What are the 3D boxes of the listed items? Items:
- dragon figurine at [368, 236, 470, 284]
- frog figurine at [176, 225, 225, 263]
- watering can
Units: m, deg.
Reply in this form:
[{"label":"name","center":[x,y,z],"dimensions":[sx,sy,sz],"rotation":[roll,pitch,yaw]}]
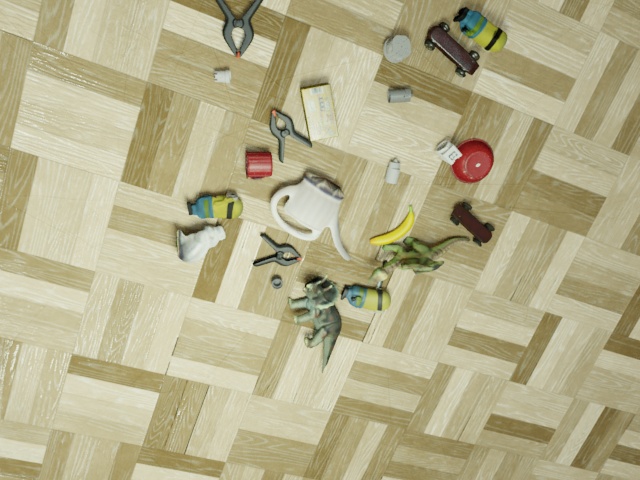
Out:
[{"label":"dragon figurine","center":[0.355,0.070,1.775],"dimensions":[0.410,0.246,0.121],"rotation":[-16,107,0]},{"label":"frog figurine","center":[-0.395,0.013,1.714],"dimensions":[0.160,0.125,0.134],"rotation":[-2,143,-17]},{"label":"watering can","center":[0.005,-0.088,1.739],"dimensions":[0.346,0.105,0.222],"rotation":[30,102,-15]}]
